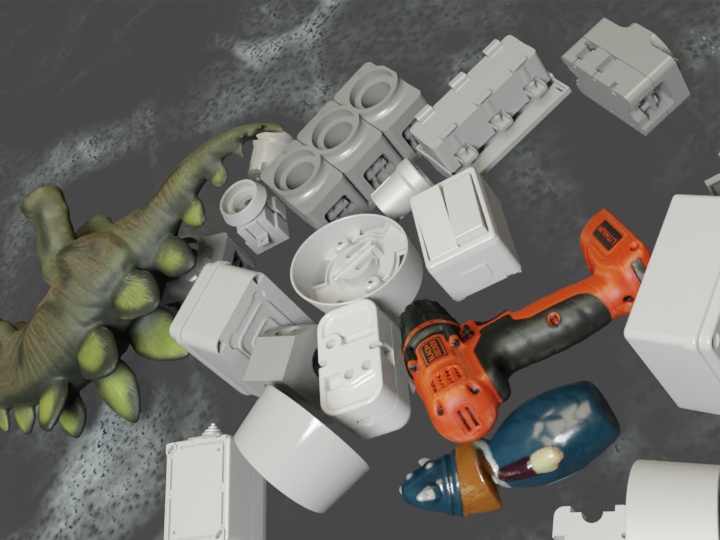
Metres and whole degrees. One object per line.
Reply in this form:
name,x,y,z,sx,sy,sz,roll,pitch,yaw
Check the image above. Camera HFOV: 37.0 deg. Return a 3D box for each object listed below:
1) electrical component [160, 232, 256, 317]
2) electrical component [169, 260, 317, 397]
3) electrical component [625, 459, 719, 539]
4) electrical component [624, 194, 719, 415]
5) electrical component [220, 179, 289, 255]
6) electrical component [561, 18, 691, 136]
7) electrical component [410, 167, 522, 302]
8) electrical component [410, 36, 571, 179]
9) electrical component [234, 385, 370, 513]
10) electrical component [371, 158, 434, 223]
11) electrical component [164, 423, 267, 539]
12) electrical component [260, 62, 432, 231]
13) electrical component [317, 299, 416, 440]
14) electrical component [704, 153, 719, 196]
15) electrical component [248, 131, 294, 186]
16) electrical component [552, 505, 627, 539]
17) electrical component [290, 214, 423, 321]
electrical component,-0.152,0.003,1.007,0.089,0.055,0.050,-13,52,28
electrical component,-0.094,0.052,0.889,0.057,0.113,0.078,13,67,37
electrical component,0.193,0.161,0.612,0.060,0.108,0.108,-7,55,24
electrical component,0.226,0.024,0.685,0.056,0.109,0.108,7,63,41
electrical component,-0.099,-0.053,1.010,0.048,0.055,0.066,-26,47,17
electrical component,0.217,-0.159,0.867,0.056,0.050,0.089,-43,44,2
electrical component,0.081,-0.036,0.865,0.062,0.061,0.096,-27,47,17
electrical component,0.107,-0.136,0.919,0.121,0.063,0.078,-44,45,0
electrical component,-0.043,0.132,0.805,0.064,0.099,0.099,-51,44,2
electrical component,0.037,-0.068,0.937,0.046,0.040,0.040,-42,44,10
electrical component,-0.110,0.169,0.839,0.062,0.061,0.096,-13,67,28
electrical component,-0.009,-0.110,0.983,0.150,0.061,0.089,-47,44,-3
electrical component,0.006,0.079,0.836,0.054,0.059,0.095,-22,49,21
electrical component,0.289,-0.059,0.749,0.081,0.042,0.063,-29,50,16
electrical component,-0.089,-0.111,1.058,0.040,0.040,0.046,-3,64,34
electrical component,0.148,0.195,0.651,0.050,0.055,0.089,-9,54,30
electrical component,0.000,0.000,0.895,0.099,0.064,0.099,-19,50,24
